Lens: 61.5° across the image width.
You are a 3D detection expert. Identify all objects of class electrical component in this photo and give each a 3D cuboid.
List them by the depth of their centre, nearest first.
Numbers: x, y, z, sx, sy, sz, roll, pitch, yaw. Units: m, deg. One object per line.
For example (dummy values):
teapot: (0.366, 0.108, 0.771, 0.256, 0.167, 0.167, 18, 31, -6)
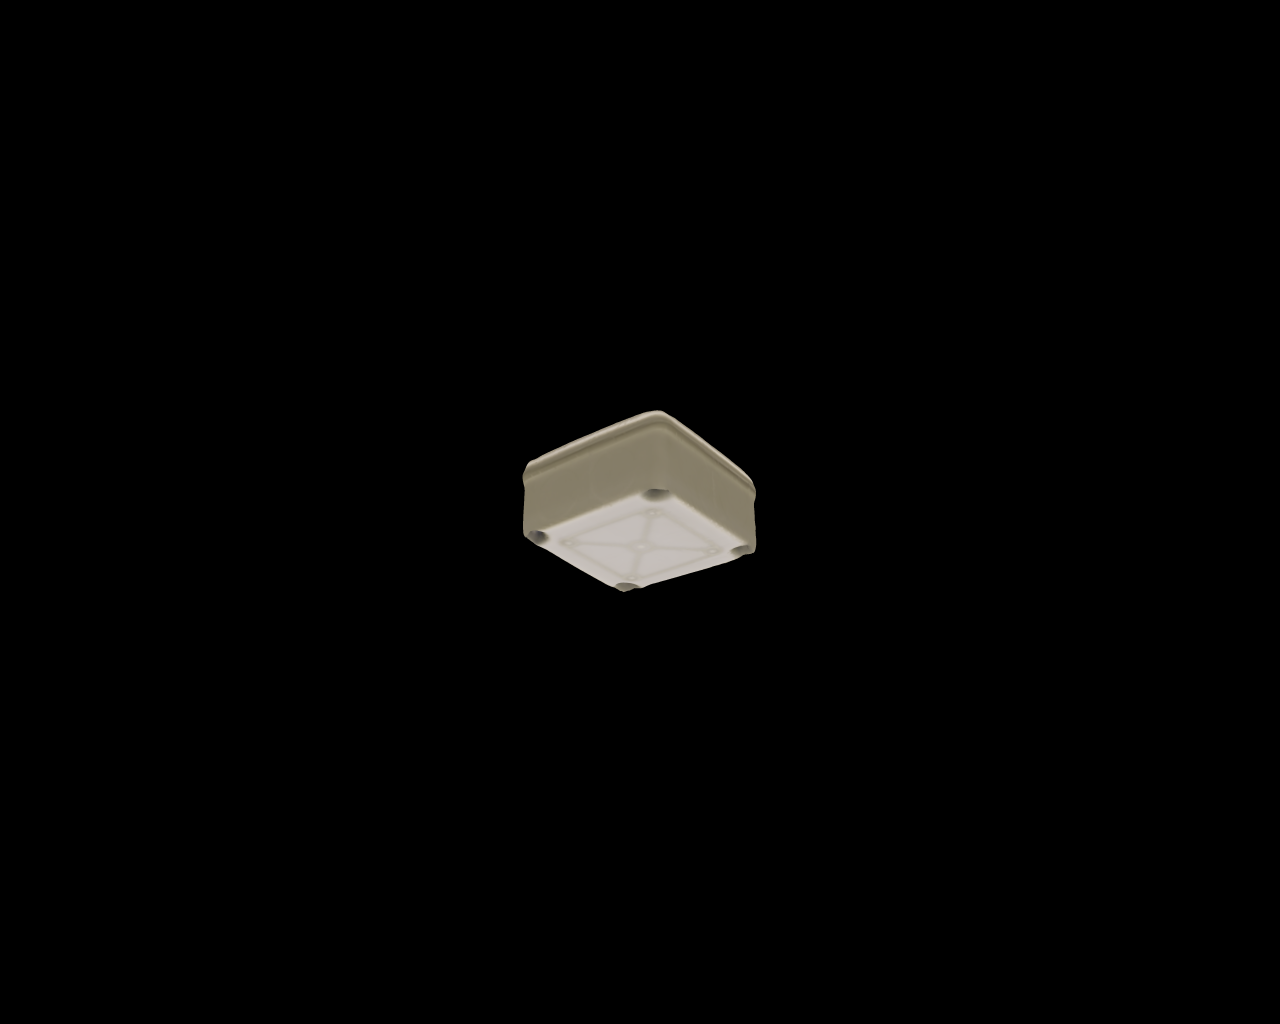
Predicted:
electrical component: (0.001, -0.003, 0.650, 0.108, 0.056, 0.108, -19, -34, 31)
